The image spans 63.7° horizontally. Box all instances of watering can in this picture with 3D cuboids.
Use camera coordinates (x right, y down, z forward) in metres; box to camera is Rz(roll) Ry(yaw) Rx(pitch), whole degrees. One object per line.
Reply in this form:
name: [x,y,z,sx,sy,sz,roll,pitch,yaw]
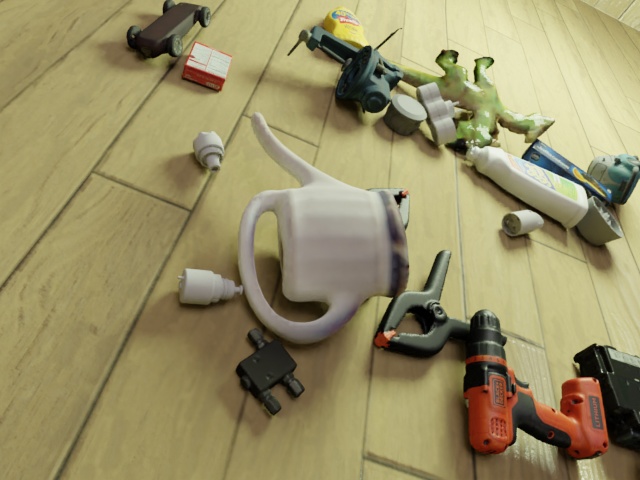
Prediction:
watering can: [0.002,-0.035,0.696,0.224,0.355,0.102,0,-28,-9]

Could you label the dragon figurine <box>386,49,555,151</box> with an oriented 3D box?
dragon figurine: [0.315,-0.295,1.142,0.410,0.249,0.119,5,-36,-6]
